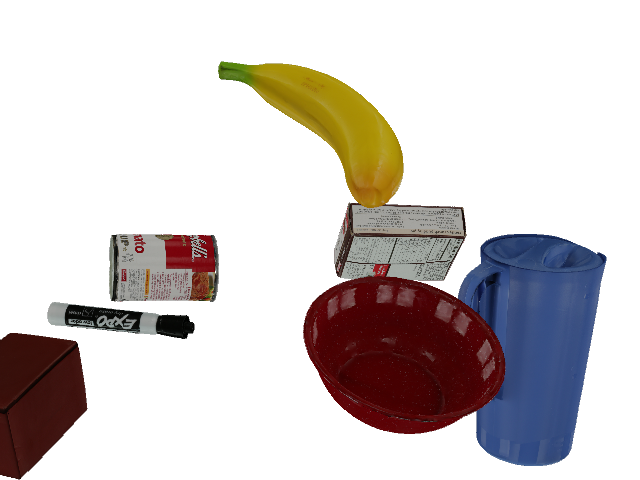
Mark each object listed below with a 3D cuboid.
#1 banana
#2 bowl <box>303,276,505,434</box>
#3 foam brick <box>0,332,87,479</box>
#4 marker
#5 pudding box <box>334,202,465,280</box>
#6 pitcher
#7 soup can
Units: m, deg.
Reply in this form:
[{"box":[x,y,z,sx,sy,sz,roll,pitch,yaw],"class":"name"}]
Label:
[{"box":[0.006,-0.070,0.668,0.069,0.037,0.198,-17,35,-24],"class":"banana"},{"box":[0.062,0.100,0.846,0.162,0.055,0.162,8,37,-6],"class":"bowl"},{"box":[-0.189,0.100,0.663,0.053,0.051,0.078,7,28,21],"class":"foam brick"},{"box":[-0.160,0.064,0.857,0.121,0.020,0.020,5,1,12],"class":"marker"},{"box":[0.075,0.002,1.023,0.113,0.039,0.090,0,-30,-9],"class":"pudding box"},{"box":[0.226,0.122,1.177,0.149,0.243,0.145,6,17,11],"class":"pitcher"},{"box":[-0.157,0.028,1.063,0.102,0.068,0.069,1,0,-15],"class":"soup can"}]
